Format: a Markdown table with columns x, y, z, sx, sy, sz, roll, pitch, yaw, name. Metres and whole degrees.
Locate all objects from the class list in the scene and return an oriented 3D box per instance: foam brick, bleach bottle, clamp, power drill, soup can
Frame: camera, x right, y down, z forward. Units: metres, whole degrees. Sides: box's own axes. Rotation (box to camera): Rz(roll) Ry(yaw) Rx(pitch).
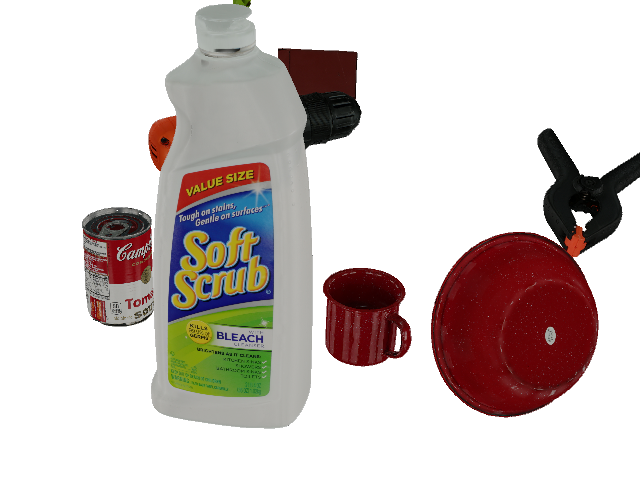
| x | y | z | sx | sy | sz | roll | pitch | yaw | name |
| --- | --- | --- | --- | --- | --- | --- | --- | --- | --- |
| -0.004 | -0.181 | 1.156 | 0.078 | 0.051 | 0.053 | 0 | 11 | -14 | foam brick |
| -0.056 | -0.010 | 0.615 | 0.103 | 0.251 | 0.068 | 6 | 30 | 12 | bleach bottle |
| 0.266 | -0.055 | 1.109 | 0.120 | 0.039 | 0.171 | 17 | 45 | 20 | clamp |
| -0.055 | -0.037 | 0.915 | 0.184 | 0.188 | 0.057 | -12 | 36 | -21 | power drill |
| -0.202 | 0.027 | 1.070 | 0.068 | 0.102 | 0.068 | 2 | 26 | -1 | soup can |

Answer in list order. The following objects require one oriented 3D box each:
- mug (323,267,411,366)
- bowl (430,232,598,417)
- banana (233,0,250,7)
| x | y | z | sx | sy | sz | roll | pitch | yaw | name |
| --- | --- | --- | --- | --- | --- | --- | --- | --- | --- |
| 0.056 | 0.094 | 1.212 | 0.117 | 0.081 | 0.093 | 26 | 37 | 35 | mug |
| 0.176 | 0.075 | 0.895 | 0.161 | 0.162 | 0.055 | 0 | 5 | -22 | bowl |
| -0.112 | -0.197 | 0.683 | 0.198 | 0.069 | 0.037 | 19 | -34 | 28 | banana |
